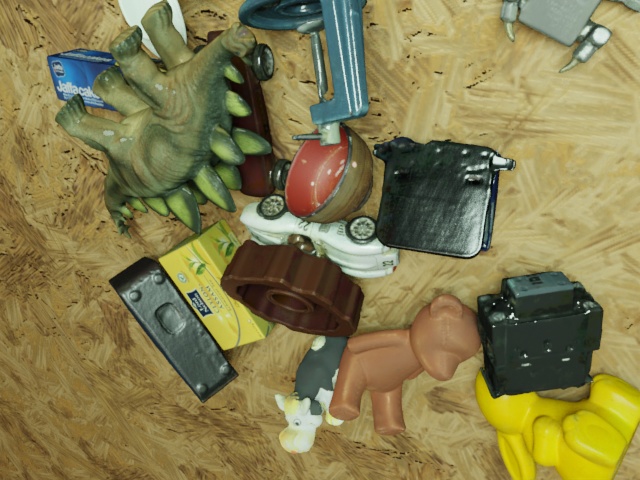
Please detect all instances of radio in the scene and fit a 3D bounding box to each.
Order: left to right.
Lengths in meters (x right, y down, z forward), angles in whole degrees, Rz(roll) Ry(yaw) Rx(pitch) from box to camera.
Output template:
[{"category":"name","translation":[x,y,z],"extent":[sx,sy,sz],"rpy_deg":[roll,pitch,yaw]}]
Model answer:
[{"category":"radio","translation":[-0.225,0.136,0.825],"extent":[0.229,0.073,0.131],"rpy_deg":[56,159,-12]}]

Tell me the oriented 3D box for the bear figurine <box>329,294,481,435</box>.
[{"category":"bear figurine","translation":[0.116,0.151,0.651],"extent":[0.120,0.132,0.196],"rpy_deg":[31,141,-31]}]

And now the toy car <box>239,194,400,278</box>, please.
[{"category":"toy car","translation":[-0.001,-0.002,0.646],"extent":[0.202,0.056,0.073],"rpy_deg":[16,153,21]}]

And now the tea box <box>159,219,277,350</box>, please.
[{"category":"tea box","translation":[-0.139,0.066,0.773],"extent":[0.098,0.068,0.169],"rpy_deg":[-25,105,37]}]

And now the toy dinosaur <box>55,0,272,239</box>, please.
[{"category":"toy dinosaur","translation":[-0.181,-0.099,0.596],"extent":[0.198,0.105,0.472],"rpy_deg":[46,146,-19]}]

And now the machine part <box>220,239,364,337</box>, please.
[{"category":"machine part","translation":[-0.032,0.064,0.676],"extent":[0.179,0.056,0.179],"rpy_deg":[17,154,8]}]

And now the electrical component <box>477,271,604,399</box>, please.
[{"category":"electrical component","translation":[0.228,0.097,0.567],"extent":[0.115,0.058,0.134],"rpy_deg":[-11,117,2]}]

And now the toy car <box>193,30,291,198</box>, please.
[{"category":"toy car","translation":[-0.086,-0.141,0.626],"extent":[0.089,0.053,0.201],"rpy_deg":[6,125,21]}]

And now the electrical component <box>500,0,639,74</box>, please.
[{"category":"electrical component","translation":[0.200,-0.190,0.441],"extent":[0.102,0.045,0.078],"rpy_deg":[37,131,4]}]

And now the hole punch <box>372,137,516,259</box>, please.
[{"category":"hole punch","translation":[0.127,-0.042,0.559],"extent":[0.142,0.092,0.115],"rpy_deg":[10,93,26]}]

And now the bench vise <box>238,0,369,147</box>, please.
[{"category":"bench vise","translation":[0.012,-0.207,0.475],"extent":[0.224,0.129,0.240],"rpy_deg":[-1,100,38]}]

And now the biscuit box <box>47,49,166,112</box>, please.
[{"category":"biscuit box","translation":[-0.243,-0.196,0.674],"extent":[0.203,0.063,0.059],"rpy_deg":[14,123,21]}]

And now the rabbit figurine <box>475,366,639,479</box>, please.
[{"category":"rabbit figurine","translation":[0.263,0.209,0.627],"extent":[0.173,0.122,0.162],"rpy_deg":[25,139,30]}]

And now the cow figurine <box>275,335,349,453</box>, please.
[{"category":"cow figurine","translation":[-0.004,0.193,0.710],"extent":[0.068,0.167,0.098],"rpy_deg":[-4,118,37]}]
